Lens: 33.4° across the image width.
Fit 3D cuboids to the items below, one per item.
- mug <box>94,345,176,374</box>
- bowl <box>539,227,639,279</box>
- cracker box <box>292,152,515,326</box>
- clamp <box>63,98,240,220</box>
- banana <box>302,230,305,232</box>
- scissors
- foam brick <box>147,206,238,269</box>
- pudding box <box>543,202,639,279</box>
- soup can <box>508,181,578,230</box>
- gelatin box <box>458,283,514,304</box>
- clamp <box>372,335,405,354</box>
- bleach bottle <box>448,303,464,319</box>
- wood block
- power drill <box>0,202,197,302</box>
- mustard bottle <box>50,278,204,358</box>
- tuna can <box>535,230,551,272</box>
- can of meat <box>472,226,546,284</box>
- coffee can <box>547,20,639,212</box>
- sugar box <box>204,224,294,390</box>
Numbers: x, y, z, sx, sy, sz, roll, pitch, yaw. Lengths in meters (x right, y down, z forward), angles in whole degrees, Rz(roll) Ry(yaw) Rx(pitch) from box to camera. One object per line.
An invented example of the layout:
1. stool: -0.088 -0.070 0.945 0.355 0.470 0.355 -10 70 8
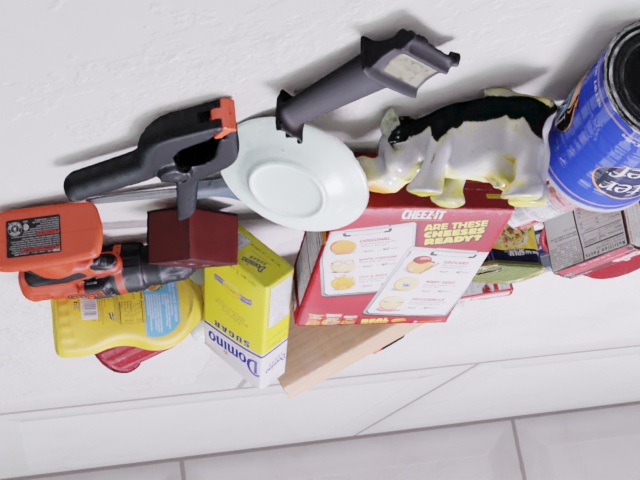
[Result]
1. mug: -0.209 0.097 1.268 0.082 0.093 0.117 -26 -174 31
2. bowl: 0.331 -0.002 1.195 0.162 0.055 0.162 -12 151 -7
3. cracker box: 0.070 0.003 1.021 0.164 0.072 0.214 0 147 -13
4. clamp: -0.128 -0.063 0.850 0.120 0.039 0.172 -1 155 -32
5. banana: 0.011 -0.001 1.123 0.069 0.037 0.198 -11 163 2
6. scissors: -0.101 -0.042 0.972 0.202 0.016 0.096 -9 166 14
7. foam brick: -0.120 -0.001 1.010 0.053 0.051 0.078 -7 171 32
8. pudding box: 0.260 -0.029 1.028 0.039 0.113 0.090 11 154 -42
9. soup can: 0.217 -0.055 0.998 0.068 0.068 0.102 8 157 -43
10. gelatin box: 0.178 0.036 1.265 0.089 0.073 0.030 -10 164 1
11. clamp: 0.075 0.116 1.442 0.164 0.036 0.210 -10 -174 -8
12. bleach bottle: 0.047 0.075 1.343 0.250 0.068 0.103 -4 169 -11
13. wood block: 0.030 0.090 1.229 0.206 0.090 0.091 -29 164 -4
14. power drill: -0.220 0.016 1.022 0.184 0.057 0.187 -9 164 3
15. mustard bottle: -0.192 0.073 1.159 0.191 0.096 0.058 -3 161 -18
16. tuna can: 0.282 0.013 1.310 0.086 0.034 0.086 -7 163 -3
17. can of meat: 0.183 -0.002 1.126 0.101 0.084 0.058 4 160 -37
18. coffee can: 0.241 -0.092 0.829 0.102 0.103 0.140 -6 163 -10
19. sugar box: -0.077 0.071 1.108 0.048 0.093 0.176 -34 148 -34
